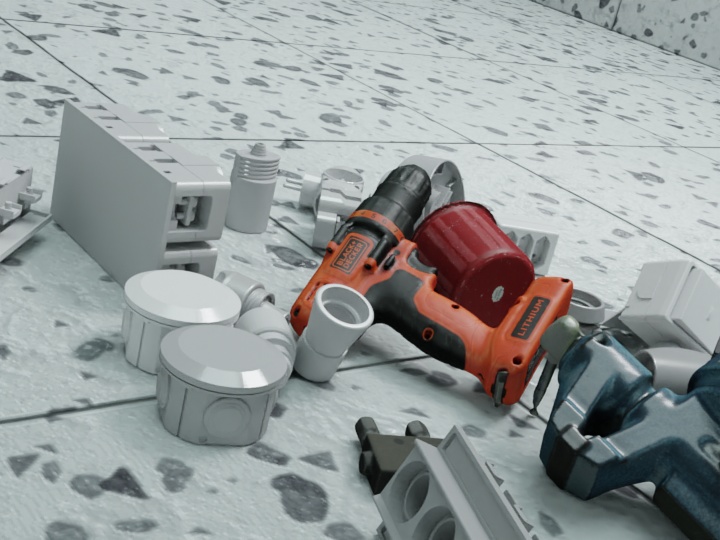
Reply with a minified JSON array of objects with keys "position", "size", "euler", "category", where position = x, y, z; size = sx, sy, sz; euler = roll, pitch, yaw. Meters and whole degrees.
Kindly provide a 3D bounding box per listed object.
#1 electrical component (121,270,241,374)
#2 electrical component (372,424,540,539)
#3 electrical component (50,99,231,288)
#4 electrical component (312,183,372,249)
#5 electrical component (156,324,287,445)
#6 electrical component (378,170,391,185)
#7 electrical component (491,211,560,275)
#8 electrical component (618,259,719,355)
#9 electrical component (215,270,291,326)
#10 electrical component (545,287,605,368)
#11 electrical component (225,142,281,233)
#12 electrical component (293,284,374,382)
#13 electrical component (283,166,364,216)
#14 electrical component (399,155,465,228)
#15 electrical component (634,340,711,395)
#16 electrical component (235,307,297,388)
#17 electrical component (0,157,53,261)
[{"position":[-0.126,0.036,0.748],"size":[0.080,0.051,0.080],"euler":[12,22,-5],"category":"electrical component"},{"position":[0.060,0.150,0.563],"size":[0.063,0.078,0.121],"euler":[28,14,-26],"category":"electrical component"},{"position":[-0.178,-0.057,0.867],"size":[0.060,0.105,0.186],"euler":[-5,29,-39],"category":"electrical component"},{"position":[-0.012,-0.047,1.012],"size":[0.057,0.058,0.078],"euler":[10,22,-4],"category":"electrical component"},{"position":[-0.090,0.071,0.683],"size":[0.080,0.051,0.080],"euler":[12,22,-5],"category":"electrical component"},{"position":[0.068,-0.076,1.151],"size":[0.077,0.043,0.079],"euler":[25,24,26],"category":"electrical component"},{"position":[0.156,-0.034,1.098],"size":[0.066,0.047,0.076],"euler":[8,22,-14],"category":"electrical component"},{"position":[0.281,0.041,0.915],"size":[0.096,0.061,0.061],"euler":[38,-20,-23],"category":"electrical component"},{"position":[-0.082,0.029,0.802],"size":[0.062,0.043,0.043],"euler":[22,23,17],"category":"electrical component"},{"position":[0.176,0.047,0.899],"size":[0.048,0.055,0.066],"euler":[5,23,-22],"category":"electrical component"},{"position":[-0.101,-0.080,1.005],"size":[0.043,0.081,0.043],"euler":[12,22,-5],"category":"electrical component"},{"position":[-0.023,0.048,0.762],"size":[0.044,0.065,0.044],"euler":[18,37,-14],"category":"electrical component"},{"position":[-0.038,-0.080,1.093],"size":[0.079,0.044,0.077],"euler":[14,22,0],"category":"electrical component"},{"position":[0.067,-0.061,1.047],"size":[0.064,0.099,0.099],"euler":[21,22,32],"category":"electrical component"},{"position":[0.255,0.083,0.876],"size":[0.077,0.044,0.079],"euler":[8,22,-16],"category":"electrical component"},{"position":[-0.064,0.057,0.748],"size":[0.040,0.040,0.078],"euler":[6,23,-19],"category":"electrical component"},{"position":[-0.295,-0.044,0.822],"size":[0.079,0.063,0.121],"euler":[15,22,2],"category":"electrical component"}]
